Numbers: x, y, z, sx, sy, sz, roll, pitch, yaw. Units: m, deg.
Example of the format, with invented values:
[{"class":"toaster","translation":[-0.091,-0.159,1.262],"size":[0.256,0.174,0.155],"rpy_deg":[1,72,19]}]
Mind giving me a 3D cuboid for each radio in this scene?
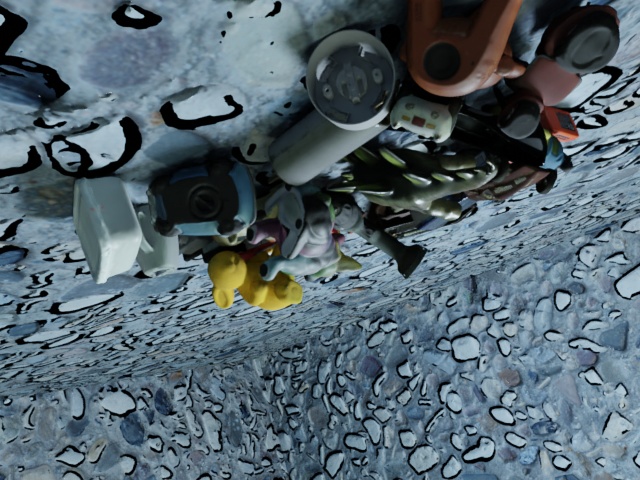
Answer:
[{"class":"radio","translation":[0.225,-0.060,1.223],"size":[0.230,0.073,0.131],"rpy_deg":[-14,163,-9]}]

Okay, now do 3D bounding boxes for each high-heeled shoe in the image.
[{"class":"high-heeled shoe","translation":[0.206,-0.147,0.781],"size":[0.249,0.145,0.086],"rpy_deg":[-15,163,-12]}]

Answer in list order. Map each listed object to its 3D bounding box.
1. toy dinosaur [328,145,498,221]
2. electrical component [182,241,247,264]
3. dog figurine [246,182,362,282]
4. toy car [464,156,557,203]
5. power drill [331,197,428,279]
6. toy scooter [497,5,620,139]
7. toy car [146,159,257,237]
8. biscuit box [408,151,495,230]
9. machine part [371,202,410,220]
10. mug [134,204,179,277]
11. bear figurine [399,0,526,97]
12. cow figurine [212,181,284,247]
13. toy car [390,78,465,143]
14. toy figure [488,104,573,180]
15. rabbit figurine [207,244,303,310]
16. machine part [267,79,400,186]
[{"class":"toy dinosaur","translation":[0.129,-0.090,0.809],"size":[0.198,0.105,0.472],"rpy_deg":[6,178,-27]},{"class":"electrical component","translation":[-0.204,0.009,1.023],"size":[0.119,0.075,0.047],"rpy_deg":[-29,160,25]},{"class":"dog figurine","translation":[-0.002,-0.003,0.885],"size":[0.219,0.108,0.191],"rpy_deg":[6,134,-47]},{"class":"toy car","translation":[0.277,-0.086,0.826],"size":[0.089,0.053,0.202],"rpy_deg":[16,177,-9]},{"class":"power drill","translation":[0.102,-0.009,1.045],"size":[0.086,0.207,0.232],"rpy_deg":[-61,179,4]},{"class":"toy scooter","translation":[0.292,-0.226,0.691],"size":[0.075,0.135,0.183],"rpy_deg":[27,128,-13]},{"class":"toy car","translation":[-0.167,-0.056,0.798],"size":[0.162,0.109,0.103],"rpy_deg":[-10,-178,7]},{"class":"biscuit box","translation":[0.258,-0.090,0.997],"size":[0.063,0.059,0.202],"rpy_deg":[-2,154,-42]},{"class":"machine part","translation":[0.182,-0.102,1.070],"size":[0.179,0.056,0.179],"rpy_deg":[-18,163,-6]},{"class":"mug","translation":[-0.270,0.001,0.869],"size":[0.081,0.107,0.109],"rpy_deg":[-17,166,-4]},{"class":"bear figurine","translation":[0.168,-0.223,0.587],"size":[0.196,0.120,0.131],"rpy_deg":[-36,140,-51]},{"class":"cow figurine","translation":[-0.104,-0.042,0.933],"size":[0.195,0.085,0.127],"rpy_deg":[-25,161,14]},{"class":"toy car","translation":[0.134,-0.164,0.657],"size":[0.202,0.074,0.056],"rpy_deg":[-54,162,-62]},{"class":"toy figure","translation":[0.343,-0.160,0.898],"size":[0.180,0.089,0.082],"rpy_deg":[21,114,-32]},{"class":"rabbit figurine","translation":[-0.138,0.063,0.993],"size":[0.162,0.122,0.173],"rpy_deg":[-19,154,39]},{"class":"machine part","translation":[0.011,-0.143,0.724],"size":[0.243,0.079,0.079],"rpy_deg":[-31,159,37]}]
